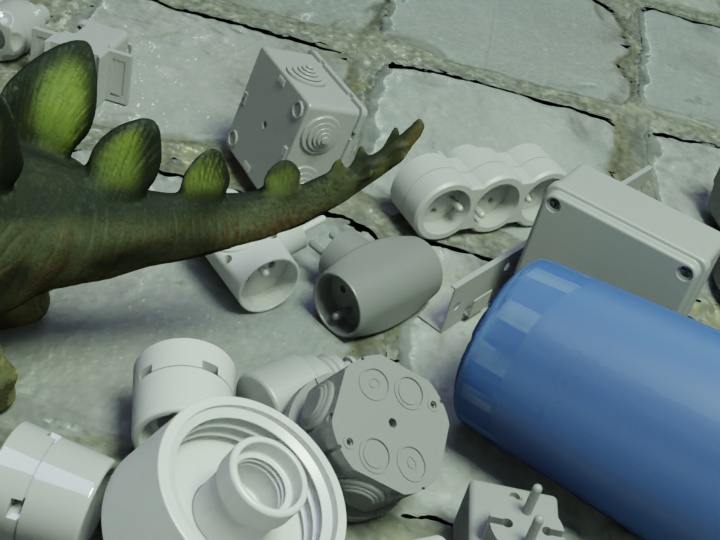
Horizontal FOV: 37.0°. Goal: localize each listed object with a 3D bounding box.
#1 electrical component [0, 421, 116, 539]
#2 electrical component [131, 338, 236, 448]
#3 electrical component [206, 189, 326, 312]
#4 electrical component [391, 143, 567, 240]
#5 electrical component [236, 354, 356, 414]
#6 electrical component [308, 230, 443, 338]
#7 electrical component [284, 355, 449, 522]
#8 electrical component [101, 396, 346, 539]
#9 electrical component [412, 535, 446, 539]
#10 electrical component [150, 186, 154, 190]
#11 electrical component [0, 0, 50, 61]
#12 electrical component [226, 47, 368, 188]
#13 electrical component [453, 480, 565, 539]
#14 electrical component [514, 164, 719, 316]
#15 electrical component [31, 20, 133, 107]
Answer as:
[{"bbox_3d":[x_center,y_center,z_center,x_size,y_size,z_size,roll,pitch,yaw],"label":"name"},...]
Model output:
[{"bbox_3d":[-0.147,0.105,0.508,0.047,0.055,0.055,20,37,0],"label":"electrical component"},{"bbox_3d":[-0.094,0.072,0.569,0.055,0.055,0.047,6,42,-11],"label":"electrical component"},{"bbox_3d":[-0.061,-0.022,0.696,0.079,0.044,0.077,-29,51,-15],"label":"electrical component"},{"bbox_3d":[0.084,-0.070,0.810,0.138,0.052,0.073,-9,43,-28],"label":"electrical component"},{"bbox_3d":[-0.033,0.067,0.606,0.078,0.040,0.040,-21,49,-38],"label":"electrical component"},{"bbox_3d":[0.000,0.000,0.700,0.077,0.043,0.079,-24,51,-40],"label":"electrical component"},{"bbox_3d":[0.003,0.087,0.562,0.080,0.051,0.080,17,58,-28],"label":"electrical component"},{"bbox_3d":[-0.057,0.109,0.497,0.108,0.060,0.108,26,38,-23],"label":"electrical component"},{"bbox_3d":[0.018,0.154,0.500,0.047,0.055,0.055,-3,40,-16],"label":"electrical component"},{"bbox_3d":[-0.145,-0.041,0.688,0.035,0.061,0.035,9,37,-7],"label":"electrical component"},{"bbox_3d":[-0.273,-0.195,0.860,0.043,0.043,0.062,23,37,11],"label":"electrical component"},{"bbox_3d":[-0.049,-0.101,0.770,0.048,0.099,0.099,2,37,-36],"label":"electrical component"},{"bbox_3d":[0.076,0.136,0.523,0.047,0.075,0.083,12,37,-3],"label":"electrical component"},{"bbox_3d":[0.160,0.005,0.693,0.109,0.108,0.056,30,37,20],"label":"electrical component"},{"bbox_3d":[-0.213,-0.165,0.841,0.081,0.042,0.063,18,35,3],"label":"electrical component"}]
